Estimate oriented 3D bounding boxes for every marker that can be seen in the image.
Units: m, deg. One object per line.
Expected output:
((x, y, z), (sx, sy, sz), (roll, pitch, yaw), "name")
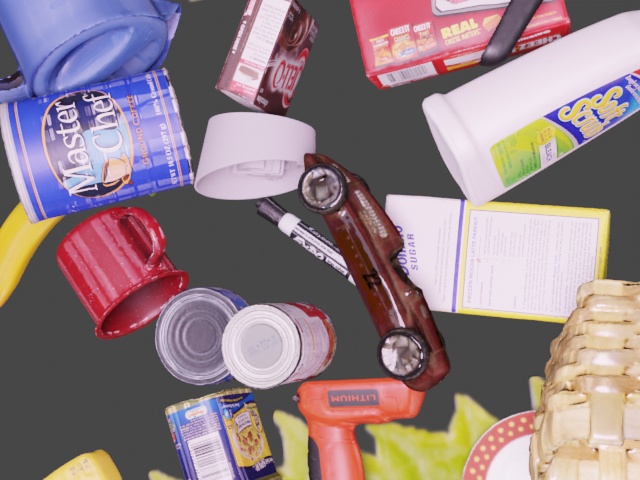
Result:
((-0.006, 0.001, 0.908), (0.121, 0.020, 0.020), (36, 96, 15), "marker")

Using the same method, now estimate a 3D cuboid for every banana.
((-0.244, -0.017, 0.968), (0.198, 0.037, 0.070), (-35, 78, 11), "banana")

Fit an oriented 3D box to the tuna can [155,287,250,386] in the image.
((-0.098, 0.083, 0.922), (0.086, 0.033, 0.086), (-1, 86, 16), "tuna can")

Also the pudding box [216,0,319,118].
((-0.041, -0.151, 0.879), (0.039, 0.113, 0.090), (21, 93, 12), "pudding box")

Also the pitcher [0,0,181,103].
((-0.249, -0.239, 0.934), (0.145, 0.148, 0.243), (-41, 72, 34), "pitcher")

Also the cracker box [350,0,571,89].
((0.099, -0.246, 0.867), (0.164, 0.072, 0.214), (-14, 82, 13), "cracker box")

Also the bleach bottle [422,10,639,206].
((0.206, -0.123, 0.804), (0.251, 0.102, 0.068), (-30, 57, 3), "bleach bottle")

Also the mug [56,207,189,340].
((-0.168, 0.019, 0.911), (0.081, 0.093, 0.117), (53, 134, 17), "mug")

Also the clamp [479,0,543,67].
((0.167, -0.247, 0.795), (0.210, 0.036, 0.164), (-32, 83, -2), "clamp")

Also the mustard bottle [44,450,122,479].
((-0.180, 0.285, 0.920), (0.096, 0.058, 0.192), (-36, 78, 11), "mustard bottle")

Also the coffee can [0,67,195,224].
((-0.185, -0.080, 0.894), (0.140, 0.103, 0.103), (-14, 82, -9), "coffee can")

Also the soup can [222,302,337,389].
((-0.032, 0.085, 0.868), (0.069, 0.102, 0.068), (-1, 87, 16), "soup can")

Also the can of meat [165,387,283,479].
((-0.079, 0.169, 0.877), (0.057, 0.102, 0.084), (-21, 79, 14), "can of meat")

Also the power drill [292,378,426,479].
((0.050, 0.204, 0.849), (0.185, 0.057, 0.187), (-4, 80, 18), "power drill")

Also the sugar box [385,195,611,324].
((0.138, 0.015, 0.854), (0.176, 0.048, 0.093), (6, 90, 19), "sugar box")
